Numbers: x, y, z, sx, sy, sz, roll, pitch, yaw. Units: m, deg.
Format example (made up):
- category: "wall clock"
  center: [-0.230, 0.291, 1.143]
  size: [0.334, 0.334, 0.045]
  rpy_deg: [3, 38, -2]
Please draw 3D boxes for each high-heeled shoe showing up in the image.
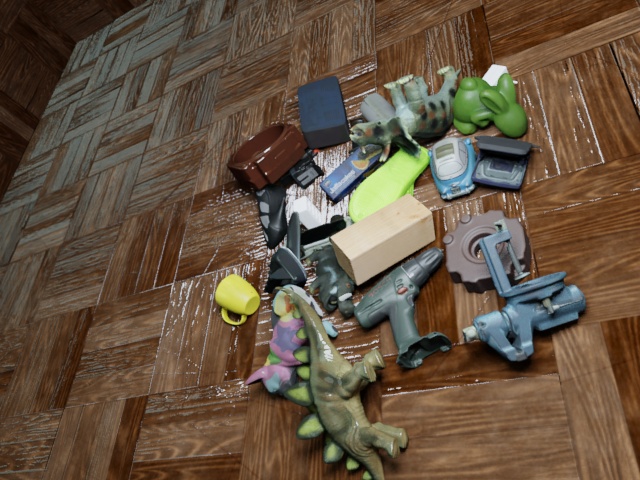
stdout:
- category: "high-heeled shoe"
  center: [-0.145, -0.077, 1.511]
  size: [0.249, 0.086, 0.145]
  rpy_deg: [-138, 60, -62]

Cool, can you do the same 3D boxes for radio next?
- category: "radio"
  center: [0.009, -0.371, 1.567]
  size: [0.131, 0.073, 0.230]
  rpy_deg: [-13, 50, 7]

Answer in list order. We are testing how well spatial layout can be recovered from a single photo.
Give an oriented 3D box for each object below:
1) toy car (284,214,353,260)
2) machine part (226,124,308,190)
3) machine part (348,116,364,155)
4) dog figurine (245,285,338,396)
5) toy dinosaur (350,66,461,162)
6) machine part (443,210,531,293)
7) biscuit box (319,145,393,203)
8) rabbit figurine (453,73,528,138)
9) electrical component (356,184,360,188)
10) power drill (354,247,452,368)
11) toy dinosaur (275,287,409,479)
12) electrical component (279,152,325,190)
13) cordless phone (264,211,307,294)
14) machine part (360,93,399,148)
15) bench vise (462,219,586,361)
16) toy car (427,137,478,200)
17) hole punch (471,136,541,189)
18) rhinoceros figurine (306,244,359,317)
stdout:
- category: "toy car"
  center: [-0.003, -0.004, 1.348]
  size: [0.202, 0.056, 0.073]
  rpy_deg: [-19, 44, 22]
- category: "machine part"
  center: [-0.151, -0.240, 1.512]
  size: [0.201, 0.087, 0.202]
  rpy_deg: [-44, 29, -15]
- category: "machine part"
  center: [0.108, -0.270, 1.464]
  size: [0.084, 0.039, 0.139]
  rpy_deg: [-24, 62, 31]
- category: "dog figurine"
  center: [-0.084, 0.230, 1.188]
  size: [0.219, 0.108, 0.192]
  rpy_deg: [-43, 71, 9]
- category: "toy dinosaur"
  center: [0.259, -0.308, 1.307]
  size: [0.405, 0.192, 0.131]
  rpy_deg: [-23, 14, -35]
- category: "machine part"
  center: [0.337, 0.021, 1.089]
  size: [0.179, 0.056, 0.179]
  rpy_deg: [-17, 52, 24]
- category: "biscuit box"
  center: [0.093, -0.184, 1.389]
  size: [0.202, 0.059, 0.063]
  rpy_deg: [-42, 75, 4]
- category: "rabbit figurine"
  center: [0.403, -0.306, 1.226]
  size: [0.121, 0.159, 0.170]
  rpy_deg: [-44, 59, -13]
- category: "electrical component"
  center: [0.136, -0.132, 1.362]
  size: [0.094, 0.021, 0.063]
  rpy_deg: [-18, 50, 24]
- category: "power drill"
  center: [0.188, 0.139, 1.093]
  size: [0.232, 0.086, 0.207]
  rpy_deg: [-34, 50, 12]
- category: "toy dinosaur"
  center: [0.030, 0.285, 1.033]
  size: [0.199, 0.105, 0.471]
  rpy_deg: [-26, 67, 21]
- category: "electrical component"
  center: [-0.056, -0.181, 1.496]
  size: [0.119, 0.074, 0.048]
  rpy_deg: [-32, 46, 6]
- category: "cordless phone"
  center: [-0.079, 0.034, 1.295]
  size: [0.089, 0.146, 0.184]
  rpy_deg: [7, 65, -11]
- category: "machine part"
  center: [0.174, -0.319, 1.431]
  size: [0.079, 0.079, 0.243]
  rpy_deg: [-38, 45, 7]
- category: "bench vise"
  center: [0.342, 0.085, 0.964]
  size: [0.224, 0.129, 0.240]
  rpy_deg: [-21, 83, 13]
- category: "toy car"
  center: [0.297, -0.177, 1.225]
  size: [0.109, 0.102, 0.162]
  rpy_deg: [-15, 50, 28]
- category: "hole punch"
  center: [0.392, -0.171, 1.160]
  size: [0.142, 0.092, 0.116]
  rpy_deg: [12, 26, 24]
- category: "rhinoceros figurine"
  center: [0.034, 0.098, 1.242]
  size: [0.112, 0.073, 0.190]
  rpy_deg: [-25, 48, 10]
